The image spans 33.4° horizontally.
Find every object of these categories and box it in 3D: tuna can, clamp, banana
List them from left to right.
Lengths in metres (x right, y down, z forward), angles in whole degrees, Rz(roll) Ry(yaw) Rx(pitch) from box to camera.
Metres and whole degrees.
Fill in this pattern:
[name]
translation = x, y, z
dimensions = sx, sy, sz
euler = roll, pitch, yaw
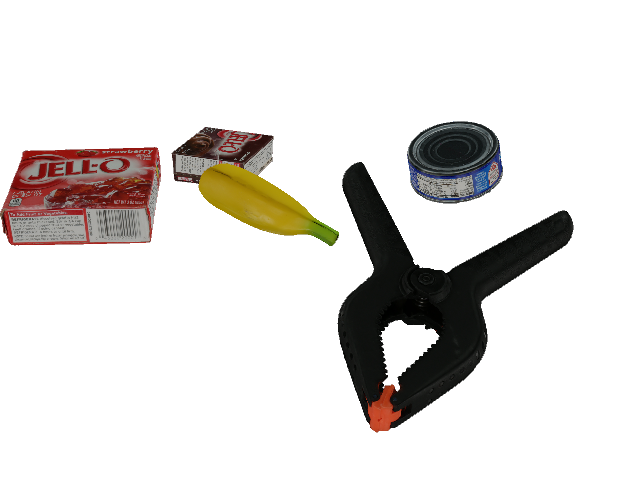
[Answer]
[banana]
translation = -0.061, -0.033, 0.858
dimensions = 0.069, 0.037, 0.198
euler = 42, -7, -32
[clamp]
translation = 0.060, 0.030, 0.701
dimensions = 0.165, 0.036, 0.209
euler = 19, 50, 17
[tuna can]
translation = 0.123, -0.073, 0.980
dimensions = 0.086, 0.034, 0.086
euler = -9, 38, 7

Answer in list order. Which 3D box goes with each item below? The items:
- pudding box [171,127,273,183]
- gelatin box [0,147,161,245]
[pudding box]
translation = -0.114, -0.099, 1.266
dimensions = 0.090, 0.039, 0.113
euler = 8, 26, 13
[gelatin box]
translation = -0.147, -0.029, 0.667
dimensions = 0.089, 0.030, 0.073
euler = -1, 34, -2
